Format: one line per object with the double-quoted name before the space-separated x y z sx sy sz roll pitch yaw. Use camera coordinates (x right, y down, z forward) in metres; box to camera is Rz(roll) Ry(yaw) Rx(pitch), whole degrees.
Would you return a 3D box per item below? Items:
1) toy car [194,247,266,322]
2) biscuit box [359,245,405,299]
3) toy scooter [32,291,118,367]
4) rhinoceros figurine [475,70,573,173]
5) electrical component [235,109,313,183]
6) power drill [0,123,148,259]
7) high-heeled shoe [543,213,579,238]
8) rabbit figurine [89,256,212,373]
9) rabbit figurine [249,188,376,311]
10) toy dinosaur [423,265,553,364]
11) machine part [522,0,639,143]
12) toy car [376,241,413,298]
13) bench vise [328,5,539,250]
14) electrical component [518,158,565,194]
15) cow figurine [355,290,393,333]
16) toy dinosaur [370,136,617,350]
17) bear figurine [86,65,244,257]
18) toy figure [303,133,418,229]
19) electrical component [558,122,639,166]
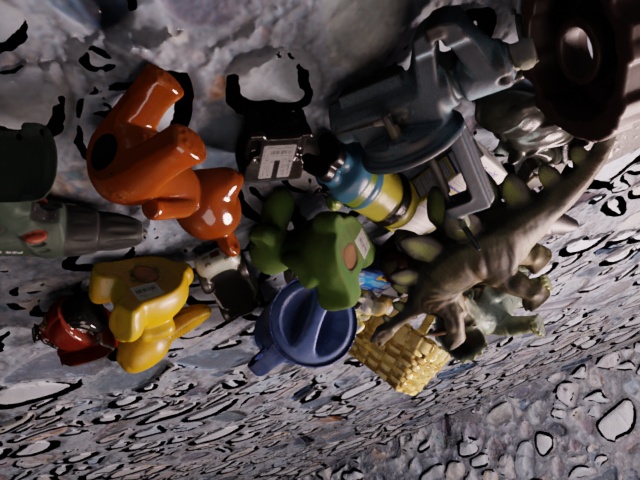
"toy car" -0.136 0.069 0.833 0.073 0.056 0.201 -23 152 -6
"biscuit box" 0.099 0.051 0.926 0.059 0.063 0.202 -37 145 29
"toy scooter" -0.363 0.142 0.808 0.135 0.075 0.183 -22 155 7
"rhinoceros figurine" 0.271 -0.145 0.693 0.190 0.073 0.112 16 133 -45
"electrical component" -0.059 -0.094 0.617 0.075 0.048 0.119 -4 145 -23
"power drill" -0.287 -0.037 0.529 0.232 0.086 0.207 -1 167 -20
"high-heeled shoe" 0.290 0.019 0.855 0.249 0.145 0.086 3 165 4
"rabbit figurine" -0.246 0.109 0.768 0.162 0.122 0.173 -24 137 -50
"rabbit figurine" -0.035 0.016 0.732 0.170 0.121 0.158 -2 144 32
"toy dinosaur" 0.324 0.110 1.018 0.192 0.131 0.405 -19 -178 31
"machine part" 0.263 -0.186 0.520 0.056 0.179 0.179 -18 150 -5
"toy car" 0.168 0.048 0.912 0.053 0.089 0.202 -43 152 28
"bench vise" 0.137 -0.114 0.581 0.224 0.129 0.240 -21 118 18
"electrical component" 0.343 -0.097 0.840 0.078 0.045 0.102 -12 150 -10
"cow figurine" 0.050 0.123 1.001 0.167 0.098 0.068 -32 -173 25
"toy dinosaur" 0.223 0.009 0.725 0.198 0.105 0.471 38 119 -17
"bear figurine" -0.131 -0.064 0.556 0.132 0.120 0.195 -36 148 20
"toy figure" 0.055 -0.068 0.682 0.082 0.089 0.180 -27 152 29
"electrical component" 0.404 -0.158 0.763 0.134 0.058 0.114 -25 147 11
